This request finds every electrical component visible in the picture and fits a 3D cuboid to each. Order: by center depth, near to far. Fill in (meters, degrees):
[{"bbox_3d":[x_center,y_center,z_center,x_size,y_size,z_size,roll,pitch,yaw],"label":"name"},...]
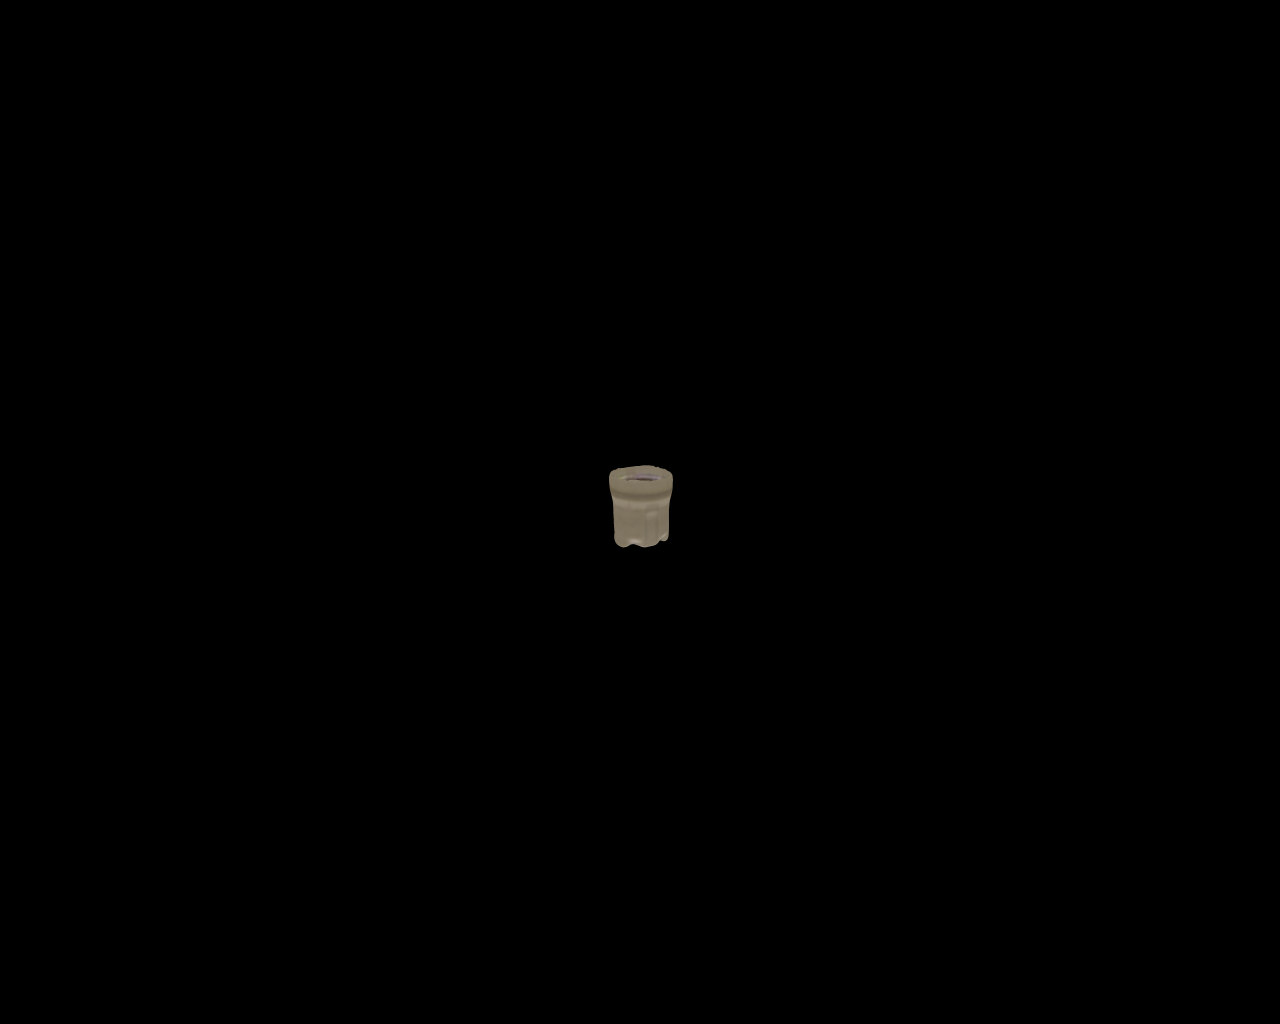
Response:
[{"bbox_3d":[0.001,-0.003,0.650,0.040,0.046,0.040,0,18,0],"label":"electrical component"}]
